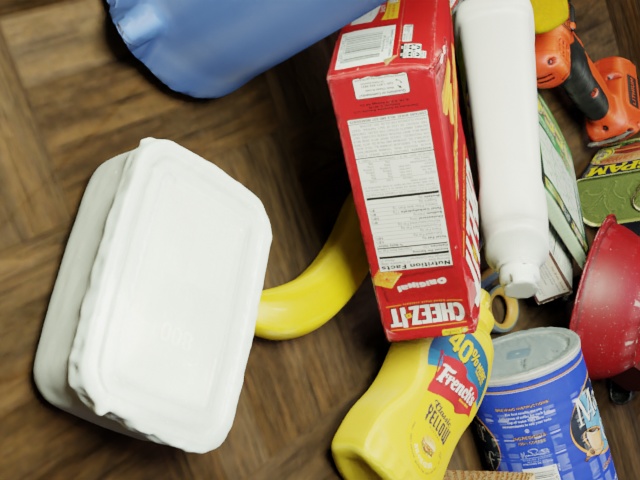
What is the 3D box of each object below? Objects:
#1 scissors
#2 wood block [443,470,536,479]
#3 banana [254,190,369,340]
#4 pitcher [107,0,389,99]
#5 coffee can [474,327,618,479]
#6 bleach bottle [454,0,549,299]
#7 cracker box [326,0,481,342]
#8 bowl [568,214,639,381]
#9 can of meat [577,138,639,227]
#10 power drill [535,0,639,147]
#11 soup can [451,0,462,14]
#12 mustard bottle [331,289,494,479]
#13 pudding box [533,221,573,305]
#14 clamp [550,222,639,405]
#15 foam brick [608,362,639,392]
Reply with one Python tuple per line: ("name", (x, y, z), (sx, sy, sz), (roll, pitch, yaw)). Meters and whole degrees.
("scissors", (0.120, 0.066, 0.899), (0.201, 0.016, 0.096), (-44, 116, -44))
("wood block", (0.132, 0.289, 0.813), (0.090, 0.091, 0.206), (-27, 104, -48))
("banana", (-0.001, 0.019, 0.750), (0.197, 0.037, 0.069), (-36, 110, -47))
("pitcher", (-0.002, -0.188, 0.628), (0.144, 0.243, 0.149), (22, 62, -42))
("coffee can", (0.183, 0.157, 0.887), (0.102, 0.103, 0.140), (-30, 106, -48))
("bleach bottle", (0.151, -0.074, 0.867), (0.102, 0.068, 0.251), (70, 17, -58))
("cracker box", (0.065, -0.064, 0.732), (0.164, 0.072, 0.213), (-79, 159, -52))
("bowl", (0.268, 0.060, 0.956), (0.161, 0.055, 0.162), (-43, 141, -51))
("can of meat", (0.319, -0.063, 1.090), (0.083, 0.102, 0.057), (-48, 120, -45))
("power drill", (0.255, -0.195, 1.070), (0.187, 0.057, 0.184), (35, 50, -39))
("soup can", (0.060, -0.216, 0.841), (0.102, 0.069, 0.068), (18, 70, -46))
("mustard bottle", (0.083, 0.110, 0.802), (0.096, 0.058, 0.191), (55, 52, -29))
("pudding box", (0.191, -0.013, 0.964), (0.113, 0.039, 0.090), (54, 32, -25))
("clamp", (0.303, 0.040, 1.100), (0.164, 0.036, 0.209), (48, 53, -33))
("foam brick", (0.306, 0.112, 1.041), (0.078, 0.051, 0.053), (34, 65, -38))
